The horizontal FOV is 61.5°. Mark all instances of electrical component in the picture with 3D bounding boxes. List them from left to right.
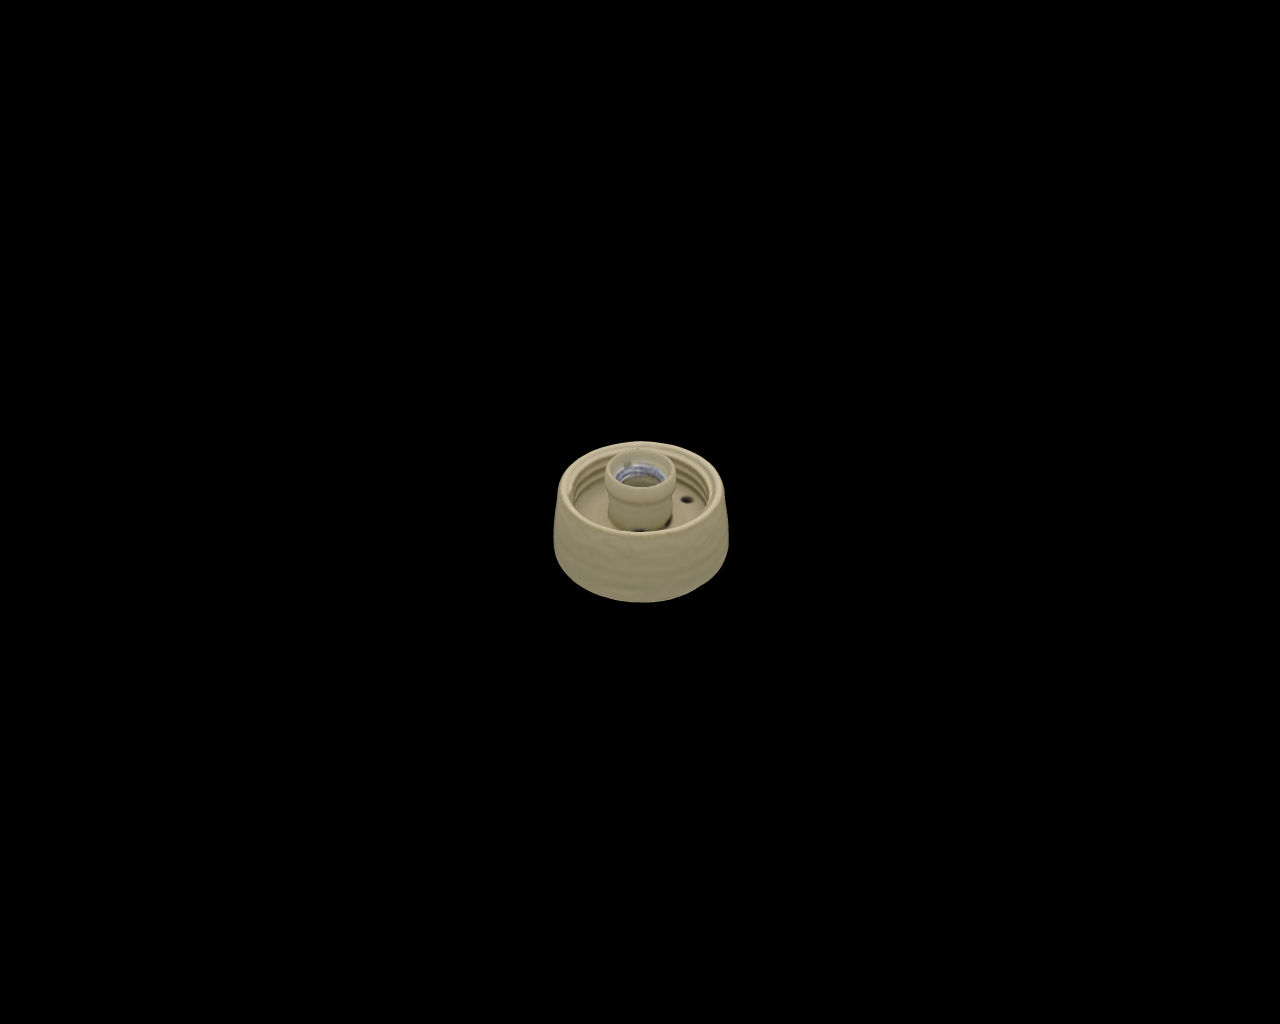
[{"bbox_3d":[0.001,-0.003,0.650,0.108,0.060,0.108,0,37,0],"label":"electrical component"}]
